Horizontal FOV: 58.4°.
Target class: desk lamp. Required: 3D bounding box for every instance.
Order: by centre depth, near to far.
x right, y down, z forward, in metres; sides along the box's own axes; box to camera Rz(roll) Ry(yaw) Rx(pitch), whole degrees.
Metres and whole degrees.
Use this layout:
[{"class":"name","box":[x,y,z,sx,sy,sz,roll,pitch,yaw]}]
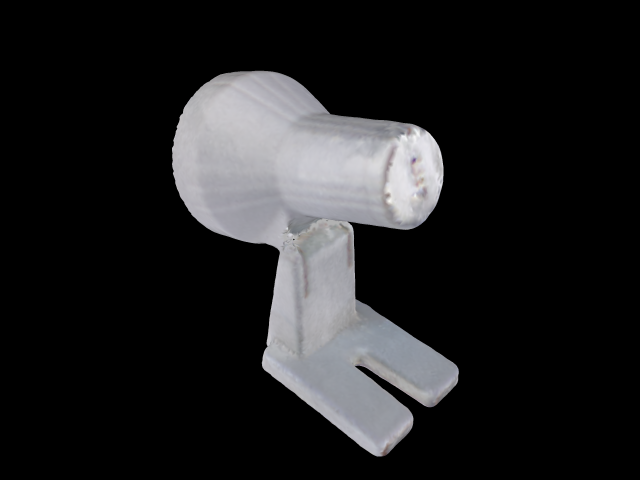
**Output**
[{"class":"desk lamp","box":[0.004,0.001,0.400,0.202,0.214,0.118,29,46,33]}]
